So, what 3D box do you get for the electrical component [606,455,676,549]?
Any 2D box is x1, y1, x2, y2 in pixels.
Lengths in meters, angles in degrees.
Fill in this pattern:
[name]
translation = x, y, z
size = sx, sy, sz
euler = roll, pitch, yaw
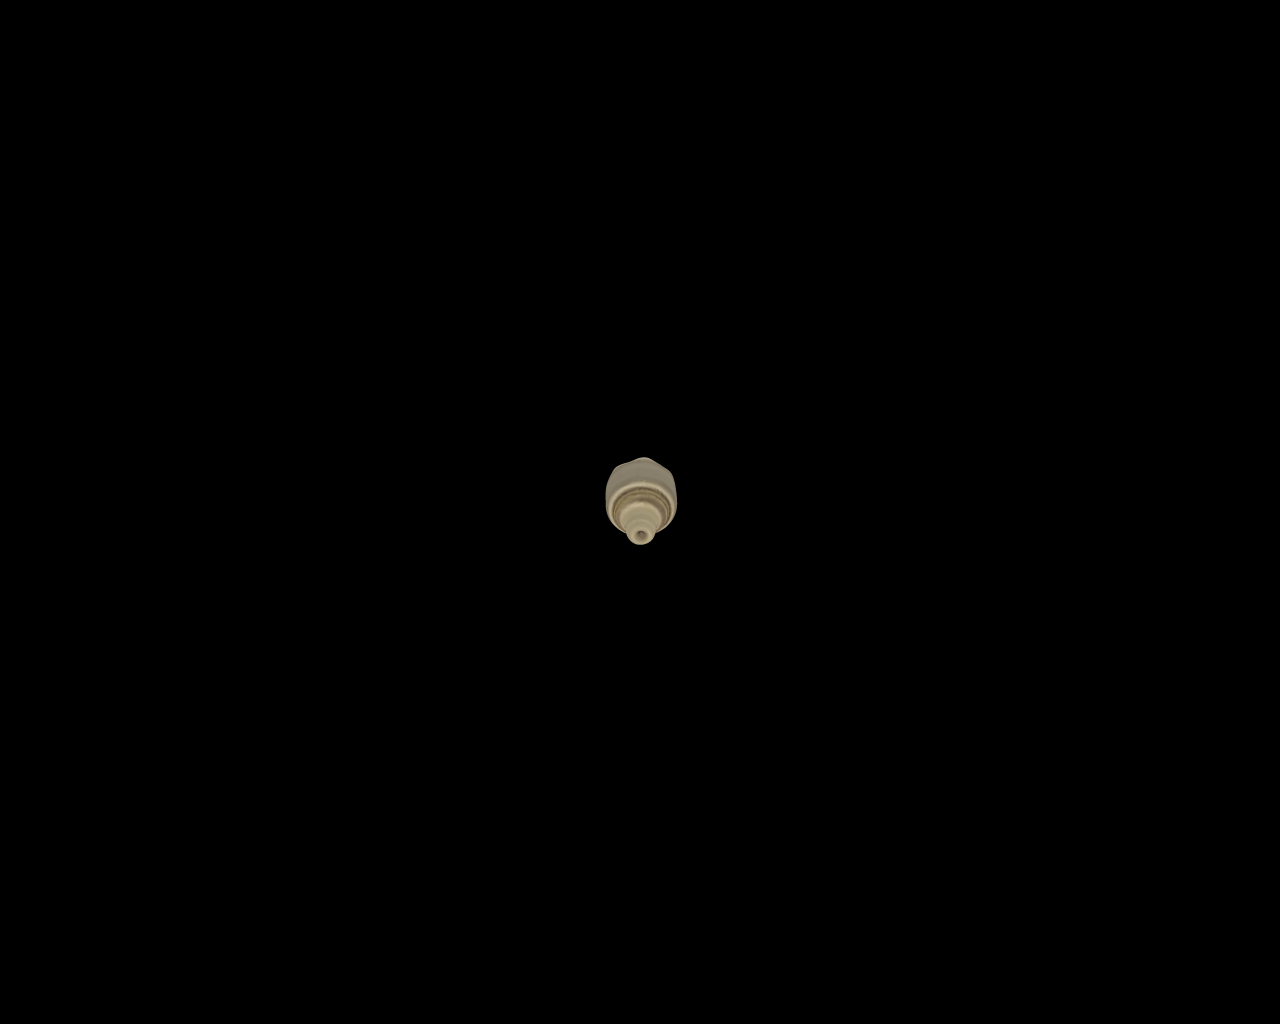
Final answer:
[electrical component]
translation = 0.001, -0.003, 0.650
size = 0.043, 0.043, 0.062
euler = 0, 34, 0
